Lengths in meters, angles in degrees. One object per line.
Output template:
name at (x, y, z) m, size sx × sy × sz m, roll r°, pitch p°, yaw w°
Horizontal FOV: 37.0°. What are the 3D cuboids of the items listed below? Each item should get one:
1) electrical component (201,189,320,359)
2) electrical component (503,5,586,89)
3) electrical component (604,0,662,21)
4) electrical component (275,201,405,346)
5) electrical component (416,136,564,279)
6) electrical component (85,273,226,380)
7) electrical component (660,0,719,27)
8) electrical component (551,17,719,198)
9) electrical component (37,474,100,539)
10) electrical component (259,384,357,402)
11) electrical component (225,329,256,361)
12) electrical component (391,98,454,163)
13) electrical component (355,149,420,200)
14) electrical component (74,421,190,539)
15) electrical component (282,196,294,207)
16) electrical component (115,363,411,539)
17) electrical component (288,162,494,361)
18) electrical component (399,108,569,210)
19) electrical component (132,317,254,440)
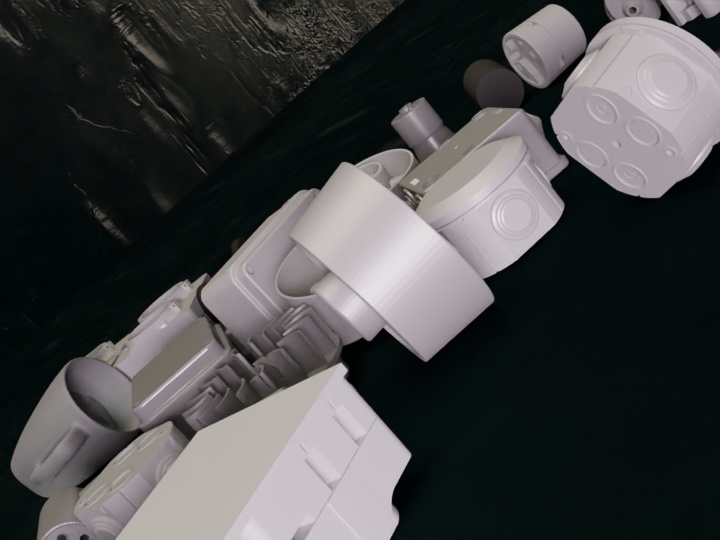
electrical component at (-0.050, 0.003, 0.788) m, size 0.057 × 0.078 × 0.113 m, roll -31°, pitch 16°, yaw 47°
electrical component at (0.155, -0.188, 0.899) m, size 0.047 × 0.055 × 0.055 m, roll -40°, pitch 12°, yaw -12°
electrical component at (0.212, -0.211, 0.836) m, size 0.043 × 0.043 × 0.081 m, roll -34°, pitch 14°, yaw 27°
electrical component at (0.000, 0.000, 0.681) m, size 0.099 × 0.064 × 0.099 m, roll -37°, pitch 11°, yaw 9°
electrical component at (0.074, -0.036, 0.625) m, size 0.080 × 0.051 × 0.080 m, roll -38°, pitch 13°, yaw 10°
electrical component at (-0.201, 0.088, 0.972) m, size 0.186 × 0.060 × 0.105 m, roll -37°, pitch 13°, yaw 12°
electrical component at (0.247, -0.222, 0.746) m, size 0.089 × 0.055 × 0.050 m, roll -42°, pitch 13°, yaw -9°
electrical component at (0.138, -0.079, 0.525) m, size 0.051 × 0.080 × 0.080 m, roll -51°, pitch 16°, yaw -20°
electrical component at (-0.167, 0.156, 0.679) m, size 0.079 × 0.044 × 0.077 m, roll -42°, pitch 13°, yaw -8°
electrical component at (-0.036, 0.083, 0.550) m, size 0.081 × 0.043 × 0.043 m, roll -32°, pitch 13°, yaw 3°
electrical component at (-0.086, 0.035, 0.816) m, size 0.043 × 0.062 × 0.043 m, roll -38°, pitch 13°, yaw 10°
electrical component at (0.057, -0.108, 0.884) m, size 0.044 × 0.065 × 0.044 m, roll -38°, pitch 13°, yaw 10°
electrical component at (0.015, -0.050, 0.866) m, size 0.099 × 0.064 × 0.099 m, roll -27°, pitch 26°, yaw 14°
electrical component at (-0.118, 0.130, 0.615) m, size 0.080 × 0.051 × 0.080 m, roll -38°, pitch 13°, yaw 10°
electrical component at (-0.041, -0.036, 0.926) m, size 0.043 × 0.062 × 0.043 m, roll -38°, pitch 13°, yaw 10°
electrical component at (-0.061, 0.132, 0.423) m, size 0.105 × 0.060 × 0.186 m, roll -29°, pitch 17°, yaw 40°
electrical component at (0.010, 0.002, 0.564) m, size 0.060 × 0.108 × 0.108 m, roll -48°, pitch 13°, yaw -4°
electrical component at (0.078, -0.064, 0.711) m, size 0.100 × 0.048 × 0.099 m, roll -41°, pitch 13°, yaw -1°
electrical component at (-0.112, 0.082, 0.743) m, size 0.078 × 0.057 × 0.113 m, roll -41°, pitch 13°, yaw -5°
